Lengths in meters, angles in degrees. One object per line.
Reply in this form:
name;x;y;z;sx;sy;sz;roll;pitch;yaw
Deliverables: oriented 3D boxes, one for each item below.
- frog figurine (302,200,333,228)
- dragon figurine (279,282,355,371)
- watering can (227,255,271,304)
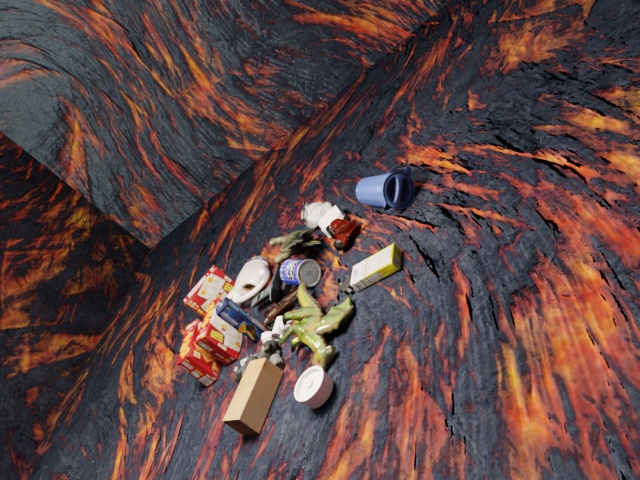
frog figurine;0.007;-0.112;2.227;0.159;0.120;0.140;-1;27;10
dragon figurine;0.004;0.249;1.659;0.241;0.120;0.420;-16;36;21
watering can;-0.331;0.194;2.250;0.343;0.103;0.230;-28;28;34
